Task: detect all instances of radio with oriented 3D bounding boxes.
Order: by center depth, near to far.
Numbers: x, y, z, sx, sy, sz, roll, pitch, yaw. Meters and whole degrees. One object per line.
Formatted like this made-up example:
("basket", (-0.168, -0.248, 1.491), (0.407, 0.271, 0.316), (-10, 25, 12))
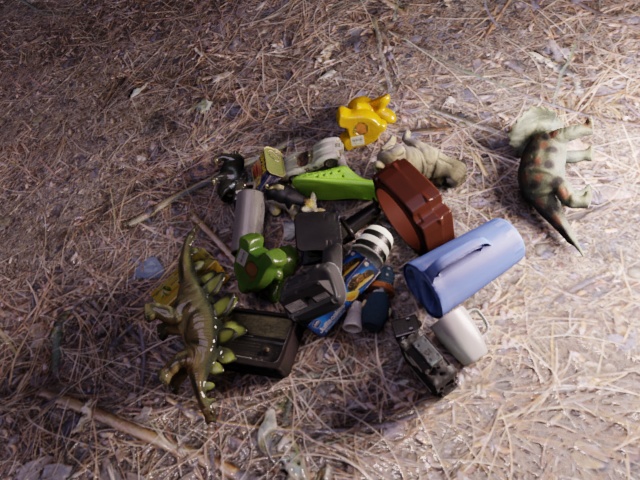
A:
("radio", (-0.164, 0.228, 1.210), (0.230, 0.073, 0.131), (3, 58, 20))

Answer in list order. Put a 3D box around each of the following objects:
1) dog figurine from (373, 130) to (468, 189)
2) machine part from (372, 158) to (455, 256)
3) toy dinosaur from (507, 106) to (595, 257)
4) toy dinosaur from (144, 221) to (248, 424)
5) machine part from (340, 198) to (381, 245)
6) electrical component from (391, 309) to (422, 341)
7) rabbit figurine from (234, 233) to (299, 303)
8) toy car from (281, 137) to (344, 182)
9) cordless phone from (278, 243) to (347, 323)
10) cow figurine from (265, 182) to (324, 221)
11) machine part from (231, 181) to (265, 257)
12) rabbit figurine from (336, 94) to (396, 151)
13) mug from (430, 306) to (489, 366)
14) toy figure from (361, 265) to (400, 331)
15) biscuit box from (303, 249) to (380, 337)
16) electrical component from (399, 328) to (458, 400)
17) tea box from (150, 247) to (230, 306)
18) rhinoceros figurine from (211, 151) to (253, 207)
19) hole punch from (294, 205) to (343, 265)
("dog figurine", (0.246, -0.173, 1.308), (0.191, 0.121, 0.172), (33, 56, 30))
("machine part", (0.209, -0.068, 1.215), (0.087, 0.200, 0.202), (-35, 56, -6))
("toy dinosaur", (0.525, -0.157, 1.239), (0.192, 0.131, 0.405), (1, 62, 32))
("toy dinosaur", (-0.274, 0.166, 1.182), (0.199, 0.105, 0.471), (-18, 63, -5))
("machine part", (0.092, -0.047, 1.332), (0.139, 0.039, 0.084), (-39, 46, 6))
("electrical component", (0.189, 0.188, 1.164), (0.063, 0.021, 0.094), (-19, 54, 4))
("rabbit figurine", (-0.110, 0.068, 1.265), (0.121, 0.170, 0.159), (24, 109, 30))
("toy car", (-0.024, -0.214, 1.443), (0.202, 0.056, 0.073), (-21, 52, 29))
("cordless phone", (-0.014, 0.082, 1.183), (0.147, 0.088, 0.184), (-27, 30, 24))
("cow figurine", (-0.062, -0.100, 1.380), (0.168, 0.098, 0.068), (17, 58, 26))
("machine part", (-0.181, -0.040, 1.372), (0.079, 0.079, 0.243), (-3, 67, 15))
("rabbit figurine", (0.121, -0.349, 1.481), (0.162, 0.121, 0.173), (-18, 35, 13))
("mug", (0.298, 0.195, 1.098), (0.109, 0.080, 0.107), (-24, 70, -19))
("toy figure", (0.132, 0.126, 1.200), (0.058, 0.064, 0.154), (-26, 35, 50))
("biscuit box", (0.040, 0.120, 1.198), (0.202, 0.059, 0.063), (-50, 35, -4))
("electrical component", (0.213, 0.241, 1.054), (0.058, 0.134, 0.115), (-37, 57, -8))
("tea box", (-0.316, 0.113, 1.316), (0.068, 0.098, 0.169), (36, 75, 32))
("rhinoceros figurine", (-0.241, -0.163, 1.495), (0.112, 0.073, 0.190), (-9, 53, -2))
("hole punch", (-0.003, -0.004, 1.312), (0.116, 0.092, 0.142), (-3, 59, -2))
